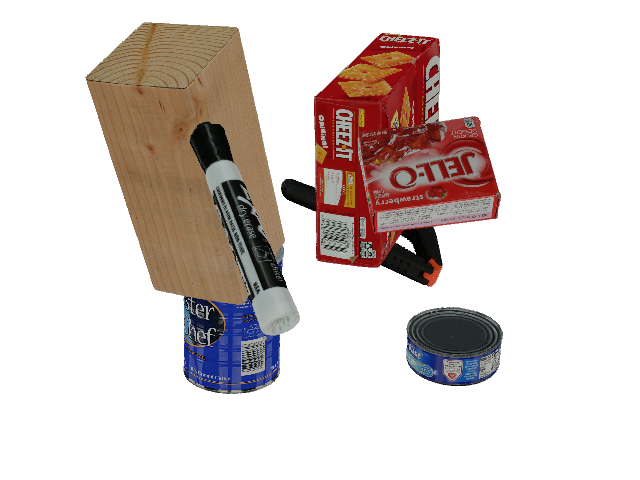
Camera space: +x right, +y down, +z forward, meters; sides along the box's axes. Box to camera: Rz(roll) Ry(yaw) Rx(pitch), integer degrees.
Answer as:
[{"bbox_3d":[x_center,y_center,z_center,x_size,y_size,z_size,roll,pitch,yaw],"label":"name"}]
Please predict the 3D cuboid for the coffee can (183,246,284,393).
[{"bbox_3d":[-0.091,0.072,1.100,0.103,0.140,0.103,2,22,-1],"label":"coffee can"}]

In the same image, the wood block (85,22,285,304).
[{"bbox_3d":[-0.102,-0.059,0.854,0.090,0.206,0.090,8,42,24],"label":"wood block"}]

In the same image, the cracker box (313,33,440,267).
[{"bbox_3d":[0.060,-0.093,1.034,0.072,0.164,0.213,8,28,18],"label":"cracker box"}]

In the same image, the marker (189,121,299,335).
[{"bbox_3d":[-0.039,-0.010,0.515,0.020,0.121,0.020,-18,-30,-11],"label":"marker"}]

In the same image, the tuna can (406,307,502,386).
[{"bbox_3d":[0.120,0.095,0.962,0.086,0.034,0.086,0,26,0],"label":"tuna can"}]

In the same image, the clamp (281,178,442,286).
[{"bbox_3d":[0.062,-0.024,1.255,0.164,0.036,0.210,-14,51,-28],"label":"clamp"}]

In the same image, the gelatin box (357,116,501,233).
[{"bbox_3d":[0.074,-0.046,0.744,0.089,0.073,0.030,-8,-36,-1],"label":"gelatin box"}]
